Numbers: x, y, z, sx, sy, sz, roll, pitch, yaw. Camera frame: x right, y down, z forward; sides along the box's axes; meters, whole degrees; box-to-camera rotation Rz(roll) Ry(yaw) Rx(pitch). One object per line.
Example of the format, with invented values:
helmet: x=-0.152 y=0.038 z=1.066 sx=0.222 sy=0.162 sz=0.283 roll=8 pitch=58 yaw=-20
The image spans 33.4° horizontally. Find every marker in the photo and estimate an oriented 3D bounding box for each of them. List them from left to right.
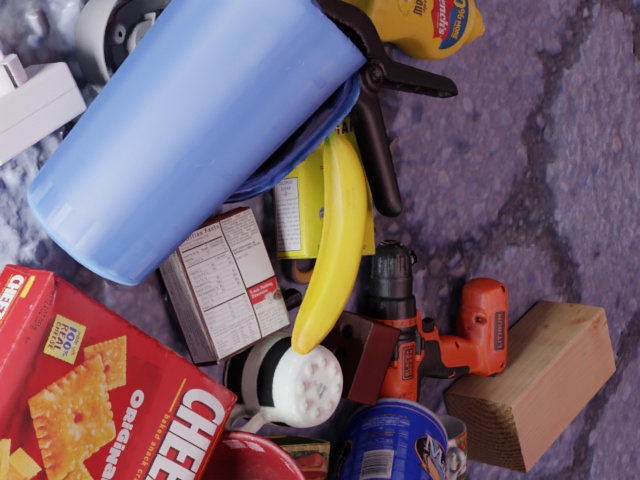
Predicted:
marker: x=-0.059 y=0.072 z=0.942 sx=0.120 sy=0.020 sz=0.020 roll=-29 pitch=113 yaw=-41

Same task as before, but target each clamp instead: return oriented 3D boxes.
clamp: x=0.037 y=-0.132 z=0.944 sx=0.209 sy=0.036 sz=0.164 roll=39 pitch=59 yaw=-34

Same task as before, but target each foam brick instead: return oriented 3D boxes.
foam brick: x=0.032 y=0.109 z=1.004 sx=0.051 sy=0.053 sz=0.078 roll=18 pitch=90 yaw=-52

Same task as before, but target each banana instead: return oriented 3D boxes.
banana: x=0.009 y=-0.002 z=0.905 sx=0.069 sy=0.037 sz=0.198 roll=4 pitch=91 yaw=-38

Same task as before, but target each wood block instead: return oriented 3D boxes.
wood block: x=0.241 y=0.160 z=1.208 sx=0.205 sy=0.090 sz=0.091 roll=-36 pitch=118 yaw=-39

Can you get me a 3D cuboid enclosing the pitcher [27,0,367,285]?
pitcher: x=-0.086 y=-0.083 z=0.765 sx=0.149 sy=0.145 sz=0.243 roll=42 pitch=97 yaw=-4

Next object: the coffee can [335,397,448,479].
coffee can: x=0.064 y=0.226 z=0.980 sx=0.140 sy=0.103 sz=0.103 roll=-72 pitch=146 yaw=-62

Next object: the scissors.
scissors: x=0.020 y=-0.025 z=1.017 sx=0.096 sy=0.016 sz=0.201 roll=29 pitch=73 yaw=-43

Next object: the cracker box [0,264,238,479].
cracker box: x=-0.176 y=0.140 z=0.790 sx=0.213 sy=0.072 sz=0.164 roll=42 pitch=65 yaw=-40

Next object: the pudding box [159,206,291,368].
pudding box: x=-0.081 y=0.038 z=0.890 sx=0.089 sy=0.039 sz=0.113 roll=-24 pitch=96 yaw=-41

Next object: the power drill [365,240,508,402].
power drill: x=0.117 y=0.085 z=1.099 sx=0.187 sy=0.057 sz=0.184 roll=-6 pitch=102 yaw=-42

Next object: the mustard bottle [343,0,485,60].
mustard bottle: x=0.100 y=-0.228 z=1.051 sx=0.191 sy=0.058 sz=0.096 roll=7 pitch=88 yaw=-46

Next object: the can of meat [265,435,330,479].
can of meat: x=-0.038 y=0.220 z=0.951 sx=0.101 sy=0.058 sz=0.084 roll=8 pitch=86 yaw=-46

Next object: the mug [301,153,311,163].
mug: x=-0.056 y=-0.116 z=0.868 sx=0.093 sy=0.081 sz=0.117 roll=-35 pitch=110 yaw=-6

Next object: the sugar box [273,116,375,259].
sugar box: x=0.002 y=-0.072 z=0.960 sx=0.093 sy=0.048 sz=0.176 roll=-2 pitch=90 yaw=-45

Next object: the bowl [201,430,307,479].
bowl: x=-0.065 y=0.239 z=0.865 sx=0.055 sy=0.162 sz=0.162 roll=36 pitch=67 yaw=-61
